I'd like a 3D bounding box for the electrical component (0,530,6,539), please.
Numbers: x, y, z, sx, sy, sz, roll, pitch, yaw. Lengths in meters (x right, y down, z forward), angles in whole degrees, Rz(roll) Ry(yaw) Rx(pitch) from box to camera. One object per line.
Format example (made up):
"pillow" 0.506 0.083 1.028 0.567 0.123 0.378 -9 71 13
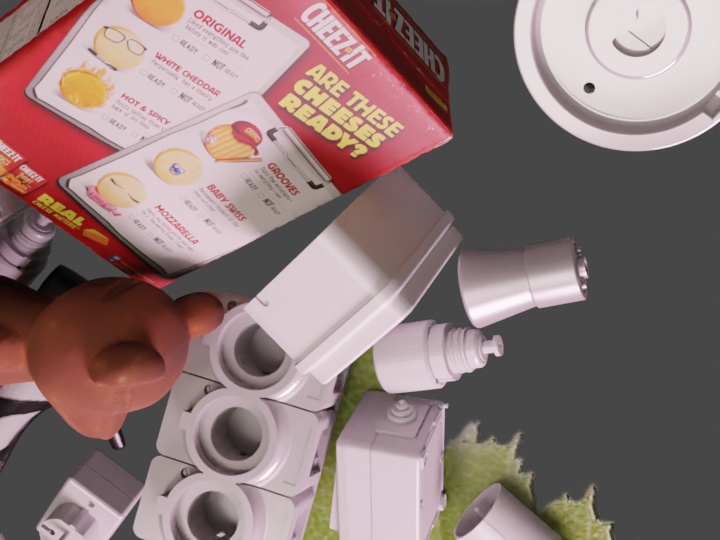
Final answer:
"electrical component" -0.290 0.231 0.835 0.045 0.045 0.055 -14 110 25

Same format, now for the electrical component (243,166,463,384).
"electrical component" 0.000 0.000 0.572 0.057 0.113 0.078 46 121 -3

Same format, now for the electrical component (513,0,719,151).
"electrical component" 0.130 -0.116 0.496 0.108 0.060 0.108 8 118 16

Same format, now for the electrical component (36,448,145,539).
"electrical component" -0.199 0.178 0.756 0.047 0.076 0.065 37 122 -1

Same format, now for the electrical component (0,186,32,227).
"electrical component" -0.212 -0.070 0.614 0.057 0.113 0.078 -16 109 29

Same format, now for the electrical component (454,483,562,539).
"electrical component" 0.103 0.174 0.664 0.081 0.043 0.043 41 122 -4

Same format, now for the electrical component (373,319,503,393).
"electrical component" 0.044 0.048 0.623 0.078 0.040 0.040 -10 112 24

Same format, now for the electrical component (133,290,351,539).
"electrical component" -0.066 0.095 0.636 0.089 0.062 0.150 16 90 12

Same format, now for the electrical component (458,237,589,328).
"electrical component" 0.091 0.004 0.585 0.065 0.044 0.044 -12 111 20

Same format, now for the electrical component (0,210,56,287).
"electrical component" -0.218 -0.014 0.687 0.040 0.040 0.078 45 121 -6

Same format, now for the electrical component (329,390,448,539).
"electrical component" 0.017 0.119 0.656 0.061 0.061 0.096 7 118 16
